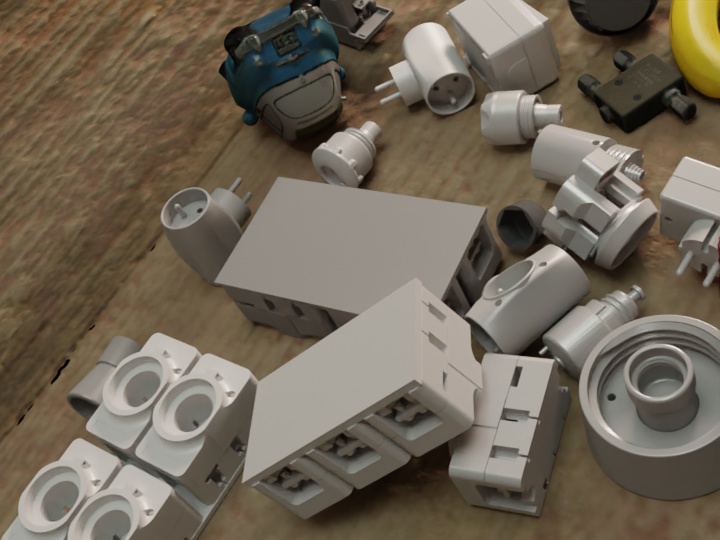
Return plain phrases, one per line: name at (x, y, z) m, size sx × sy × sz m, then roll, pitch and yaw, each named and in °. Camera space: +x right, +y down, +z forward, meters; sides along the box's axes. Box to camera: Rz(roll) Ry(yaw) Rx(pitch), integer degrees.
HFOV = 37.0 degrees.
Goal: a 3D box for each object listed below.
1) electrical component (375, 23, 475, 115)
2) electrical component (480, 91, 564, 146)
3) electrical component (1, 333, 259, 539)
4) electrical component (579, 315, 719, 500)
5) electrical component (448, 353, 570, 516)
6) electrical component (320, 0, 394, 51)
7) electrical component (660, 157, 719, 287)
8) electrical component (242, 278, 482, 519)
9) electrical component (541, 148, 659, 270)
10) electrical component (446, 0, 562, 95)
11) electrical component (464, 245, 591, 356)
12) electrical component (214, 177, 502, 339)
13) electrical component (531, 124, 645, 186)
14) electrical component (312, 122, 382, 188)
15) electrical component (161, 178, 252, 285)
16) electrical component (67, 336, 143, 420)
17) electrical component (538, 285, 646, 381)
electrical component at (0.051, -0.166, 0.929) m, size 0.079 × 0.043 × 0.077 m, roll -25°, pitch 47°, yaw 6°
electrical component at (0.130, -0.121, 0.854) m, size 0.062 × 0.043 × 0.043 m, roll 1°, pitch 55°, yaw 25°
electrical component at (-0.156, 0.143, 0.769) m, size 0.105 × 0.060 × 0.186 m, roll 17°, pitch 63°, yaw 35°
electrical component at (0.186, 0.078, 0.655) m, size 0.108 × 0.060 × 0.108 m, roll -13°, pitch 49°, yaw 16°
electrical component at (0.093, 0.103, 0.687) m, size 0.056 × 0.050 × 0.089 m, roll 4°, pitch 56°, yaw 28°
electrical component at (-0.014, -0.248, 1.012) m, size 0.081 × 0.063 × 0.042 m, roll 28°, pitch 69°, yaw 39°
electrical component at (0.236, -0.021, 0.711) m, size 0.083 × 0.047 × 0.075 m, roll 25°, pitch 67°, yaw 28°
electrical component at (0.001, 0.088, 0.697) m, size 0.150 × 0.062 × 0.089 m, roll -35°, pitch 31°, yaw 29°
electrical component at (0.169, -0.037, 0.750) m, size 0.057 × 0.078 × 0.058 m, roll 41°, pitch 50°, yaw 19°
electrical component at (0.120, -0.194, 0.905) m, size 0.061 × 0.061 × 0.096 m, roll -30°, pitch 47°, yaw 1°
electrical component at (0.108, 0.022, 0.743) m, size 0.077 × 0.044 × 0.079 m, roll -40°, pitch 13°, yaw -9°
electrical component at (0.000, 0.000, 0.808) m, size 0.186 × 0.060 × 0.105 m, roll 11°, pitch 60°, yaw 32°
electrical component at (0.173, -0.079, 0.799) m, size 0.081 × 0.043 × 0.043 m, roll 21°, pitch 65°, yaw 36°
electrical component at (-0.006, -0.099, 0.903) m, size 0.048 × 0.048 × 0.062 m, roll 21°, pitch 59°, yaw 37°
electrical component at (-0.116, -0.040, 0.885) m, size 0.043 × 0.077 × 0.079 m, roll 17°, pitch 63°, yaw 35°
electrical component at (-0.195, 0.085, 0.848) m, size 0.044 × 0.044 × 0.065 m, roll 7°, pitch 53°, yaw 30°
electrical component at (0.157, 0.039, 0.714) m, size 0.078 × 0.040 × 0.040 m, roll -40°, pitch 47°, yaw -8°
